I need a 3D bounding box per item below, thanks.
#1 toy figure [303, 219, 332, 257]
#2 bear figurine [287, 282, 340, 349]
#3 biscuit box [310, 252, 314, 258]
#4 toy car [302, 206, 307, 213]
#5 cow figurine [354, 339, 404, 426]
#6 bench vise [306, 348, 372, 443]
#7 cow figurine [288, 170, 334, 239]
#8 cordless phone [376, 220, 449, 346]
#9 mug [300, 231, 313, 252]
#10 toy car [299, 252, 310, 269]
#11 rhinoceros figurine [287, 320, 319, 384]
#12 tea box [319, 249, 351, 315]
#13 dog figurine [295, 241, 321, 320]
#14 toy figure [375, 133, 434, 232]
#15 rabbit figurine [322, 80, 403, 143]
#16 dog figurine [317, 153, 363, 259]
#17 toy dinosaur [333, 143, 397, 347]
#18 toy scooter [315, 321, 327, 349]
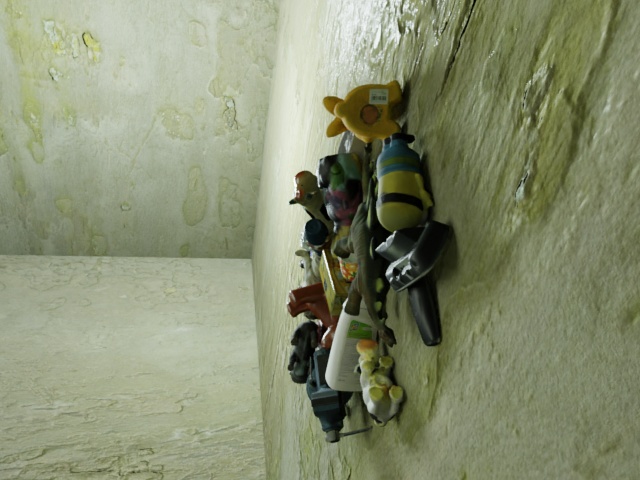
[{"bbox_3d":[-0.002,-0.002,1.297,0.064,0.058,0.154,54,175,23],"label":"toy figure"},{"bbox_3d":[0.014,0.204,1.291,0.120,0.132,0.196,109,141,-65],"label":"bear figurine"},{"bbox_3d":[0.002,0.114,1.585,0.059,0.063,0.202,-160,72,-79],"label":"biscuit box"},{"bbox_3d":[0.003,-0.111,1.544,0.102,0.109,0.162,55,-174,-43],"label":"toy car"},{"bbox_3d":[0.111,0.280,1.071,0.167,0.068,0.098,-105,14,-55],"label":"cow figurine"},{"bbox_3d":[0.035,0.388,1.300,0.240,0.129,0.224,71,178,-56],"label":"bench vise"},{"bbox_3d":[-0.007,-0.086,1.335,0.194,0.086,0.127,60,-147,-25],"label":"cow figurine"},{"bbox_3d":[0.166,0.075,0.857,0.146,0.089,0.184,126,133,-68],"label":"cordless phone"},{"bbox_3d":[0.002,0.004,1.497,0.110,0.107,0.080,-129,40,-75],"label":"mug"},{"bbox_3d":[-0.020,0.092,1.709,0.202,0.053,0.089,-111,30,-51],"label":"toy car"},{"bbox_3d":[-0.046,0.298,1.398,0.112,0.073,0.190,-92,8,-65],"label":"rhinoceros figurine"},{"bbox_3d":[0.060,0.095,1.240,0.170,0.098,0.068,-103,19,-55],"label":"tea box"},{"bbox_3d":[0.015,0.101,1.400,0.172,0.121,0.190,135,136,-53],"label":"dog figurine"},{"bbox_3d":[0.136,-0.098,0.938,0.082,0.089,0.180,112,154,-71],"label":"toy figure"},{"bbox_3d":[0.089,-0.249,1.096,0.173,0.162,0.121,-64,-34,-77],"label":"rabbit figurine"},{"bbox_3d":[0.059,-0.070,1.229,0.191,0.109,0.219,57,-154,-77],"label":"dog figurine"},{"bbox_3d":[0.107,-0.012,1.060,0.198,0.105,0.472,115,155,-47],"label":"toy dinosaur"},{"bbox_3d":[0.024,0.247,1.430,0.184,0.075,0.135,-123,31,-65],"label":"toy scooter"}]
